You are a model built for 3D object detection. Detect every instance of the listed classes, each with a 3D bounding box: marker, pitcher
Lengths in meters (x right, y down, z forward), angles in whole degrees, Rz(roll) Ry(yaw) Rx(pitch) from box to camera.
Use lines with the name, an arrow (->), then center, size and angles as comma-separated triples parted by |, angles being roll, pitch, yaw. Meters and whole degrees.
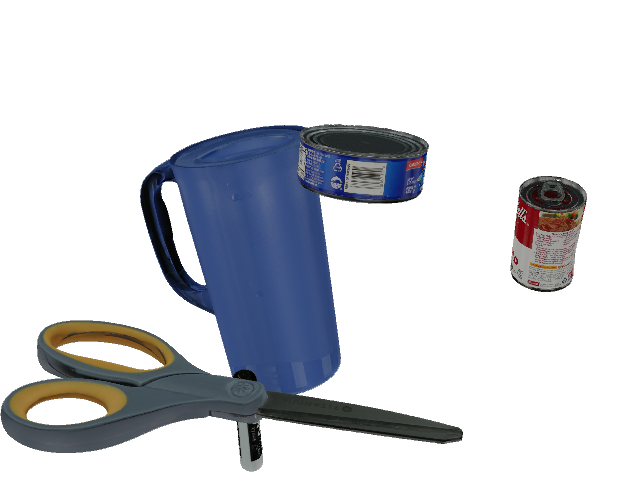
marker -> -0.056, 0.140, 0.831 | 0.020, 0.020, 0.121 | 0, -43, 0
pitcher -> -0.063, 0.021, 1.009 | 0.144, 0.243, 0.149 | -21, 21, -30

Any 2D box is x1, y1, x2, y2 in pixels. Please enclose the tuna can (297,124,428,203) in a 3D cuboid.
tuna can -> 0.028, -0.052, 0.709 | 0.086, 0.034, 0.086 | 5, 18, -2

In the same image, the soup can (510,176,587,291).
soup can -> 0.235, -0.006, 1.105 | 0.068, 0.102, 0.068 | 0, 34, 0

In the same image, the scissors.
scissors -> -0.050, 0.077, 0.458 | 0.202, 0.016, 0.096 | 15, 31, 24
